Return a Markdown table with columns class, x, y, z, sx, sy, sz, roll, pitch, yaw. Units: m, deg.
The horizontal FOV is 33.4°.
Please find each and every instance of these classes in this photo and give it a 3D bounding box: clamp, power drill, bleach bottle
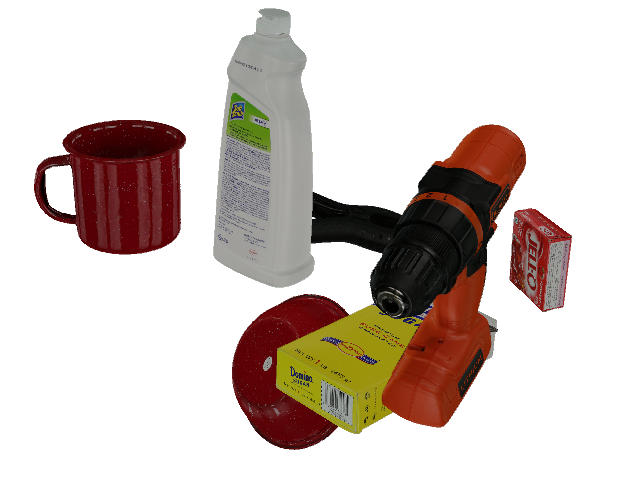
| class | x | y | z | sx | sy | sz | roll | pitch | yaw |
| --- | --- | --- | --- | --- | --- | --- | --- | --- | --- |
| clamp | 0.034 | -0.015 | 1.210 | 0.210 | 0.036 | 0.164 | 14 | 22 | -5 |
| power drill | 0.081 | 0.037 | 0.718 | 0.057 | 0.188 | 0.184 | 22 | 45 | 20 |
| bleach bottle | -0.046 | -0.088 | 0.999 | 0.103 | 0.251 | 0.067 | 22 | 30 | 30 |

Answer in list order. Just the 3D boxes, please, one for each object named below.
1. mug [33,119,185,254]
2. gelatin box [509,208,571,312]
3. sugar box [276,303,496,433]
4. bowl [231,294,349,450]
| class | x | y | z | sx | sy | sz | roll | pitch | yaw |
| --- | --- | --- | --- | --- | --- | --- | --- | --- | --- |
| mug | -0.162 | -0.040 | 0.829 | 0.117 | 0.081 | 0.093 | -4 | 26 | -12 |
| gelatin box | 0.234 | 0.020 | 1.144 | 0.030 | 0.089 | 0.073 | -11 | 29 | -17 |
| sugar box | 0.058 | 0.093 | 0.893 | 0.093 | 0.048 | 0.175 | 25 | 36 | 38 |
| bowl | -0.037 | 0.127 | 1.079 | 0.162 | 0.162 | 0.055 | 0 | -15 | 40 |
